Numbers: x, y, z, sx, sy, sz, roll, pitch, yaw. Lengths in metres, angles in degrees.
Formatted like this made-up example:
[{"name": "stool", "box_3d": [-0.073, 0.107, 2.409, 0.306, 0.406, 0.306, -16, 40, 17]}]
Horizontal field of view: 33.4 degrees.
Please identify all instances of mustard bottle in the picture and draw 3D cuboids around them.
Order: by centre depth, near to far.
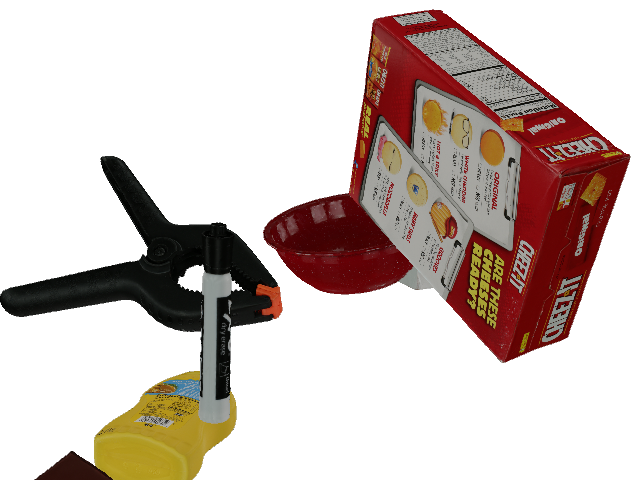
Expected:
[{"name": "mustard bottle", "box_3d": [-0.135, 0.173, 1.039, 0.096, 0.058, 0.191, 7, 18, 16]}]

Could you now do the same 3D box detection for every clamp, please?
[{"name": "clamp", "box_3d": [-0.124, 0.010, 0.839, 0.210, 0.164, 0.036, 12, -35, 13]}]

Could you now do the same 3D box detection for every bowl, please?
[{"name": "bowl", "box_3d": [0.032, 0.006, 0.969, 0.162, 0.055, 0.162, -8, 20, 3]}]

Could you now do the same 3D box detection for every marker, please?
[{"name": "marker", "box_3d": [-0.062, 0.049, 0.630, 0.020, 0.121, 0.020, 3, 15, -1]}]

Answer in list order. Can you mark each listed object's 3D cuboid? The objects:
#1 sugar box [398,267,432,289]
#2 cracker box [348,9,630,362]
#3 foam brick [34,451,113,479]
[{"name": "sugar box", "box_3d": [0.176, 0.002, 1.249, 0.175, 0.093, 0.048, -7, 18, -31]}, {"name": "cracker box", "box_3d": [0.110, -0.046, 0.772, 0.072, 0.164, 0.214, -16, 44, -27]}, {"name": "foam brick", "box_3d": [-0.095, 0.139, 0.452, 0.078, 0.051, 0.052, 25, 45, 32]}]
